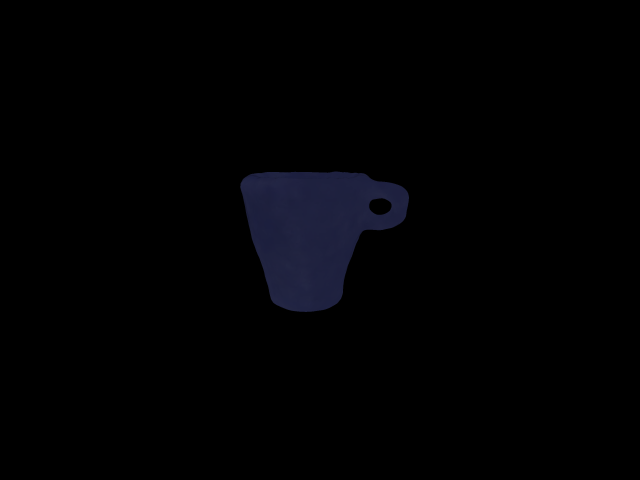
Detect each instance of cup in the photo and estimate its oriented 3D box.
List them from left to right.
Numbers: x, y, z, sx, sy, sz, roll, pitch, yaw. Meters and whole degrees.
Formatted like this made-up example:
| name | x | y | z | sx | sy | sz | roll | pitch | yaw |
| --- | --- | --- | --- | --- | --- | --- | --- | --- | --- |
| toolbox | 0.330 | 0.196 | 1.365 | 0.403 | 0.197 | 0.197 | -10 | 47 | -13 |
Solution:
| name | x | y | z | sx | sy | sz | roll | pitch | yaw |
| --- | --- | --- | --- | --- | --- | --- | --- | --- | --- |
| cup | 0.004 | 0.001 | 0.400 | 0.117 | 0.095 | 0.092 | 4 | 11 | 20 |
